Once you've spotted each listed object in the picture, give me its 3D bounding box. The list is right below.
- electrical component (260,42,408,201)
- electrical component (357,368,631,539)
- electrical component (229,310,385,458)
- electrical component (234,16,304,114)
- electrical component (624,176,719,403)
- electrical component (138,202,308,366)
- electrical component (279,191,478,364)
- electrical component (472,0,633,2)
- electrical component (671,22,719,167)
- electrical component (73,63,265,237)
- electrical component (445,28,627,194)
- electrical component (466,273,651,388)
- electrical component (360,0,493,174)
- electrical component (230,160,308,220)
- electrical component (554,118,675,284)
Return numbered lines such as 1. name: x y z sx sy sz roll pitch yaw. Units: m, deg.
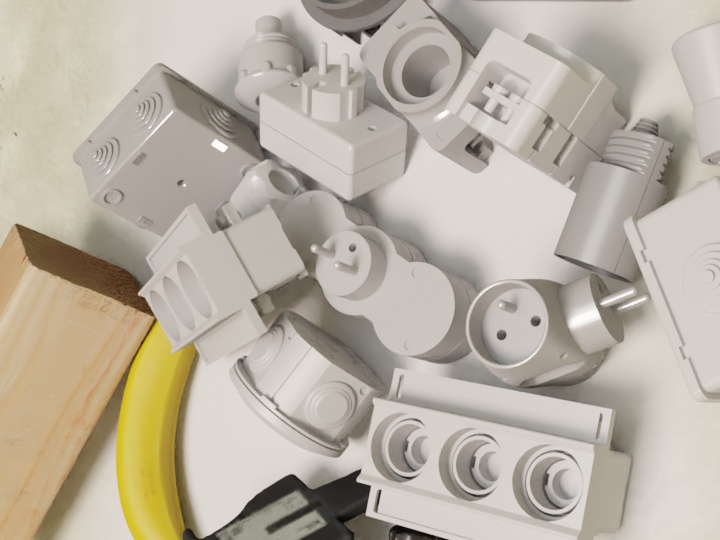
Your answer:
1. electrical component: -0.016 -0.097 0.638 0.083 0.047 0.075 34 137 34
2. electrical component: 0.069 0.100 0.547 0.121 0.063 0.078 8 83 34
3. electrical component: -0.030 0.065 0.611 0.080 0.080 0.051 41 97 33
4. electrical component: -0.058 -0.135 0.698 0.048 0.048 0.062 -19 62 28
5. electrical component: 0.174 0.010 0.480 0.048 0.100 0.099 -34 62 37
6. electrical component: -0.082 0.007 0.631 0.078 0.063 0.121 61 155 1
7. electrical component: 0.000 0.000 0.609 0.138 0.074 0.052 36 99 34
8. electrical component: 0.095 -0.188 0.590 0.113 0.078 0.057 10 87 34
9. electrical component: 0.182 -0.084 0.532 0.044 0.044 0.065 -13 77 30
10. electrical component: -0.120 -0.069 0.690 0.100 0.100 0.048 -43 47 18
11. electrical component: 0.095 -0.084 0.558 0.050 0.089 0.055 38 100 34
12. electrical component: 0.104 0.026 0.533 0.079 0.077 0.043 -25 66 26
13. electrical component: 0.047 -0.107 0.615 0.050 0.056 0.089 -44 59 17
14. electrical component: -0.063 -0.036 0.679 0.062 0.043 0.043 -49 56 37
15. electrical component: 0.134 -0.038 0.550 0.043 0.043 0.081 21 90 35
